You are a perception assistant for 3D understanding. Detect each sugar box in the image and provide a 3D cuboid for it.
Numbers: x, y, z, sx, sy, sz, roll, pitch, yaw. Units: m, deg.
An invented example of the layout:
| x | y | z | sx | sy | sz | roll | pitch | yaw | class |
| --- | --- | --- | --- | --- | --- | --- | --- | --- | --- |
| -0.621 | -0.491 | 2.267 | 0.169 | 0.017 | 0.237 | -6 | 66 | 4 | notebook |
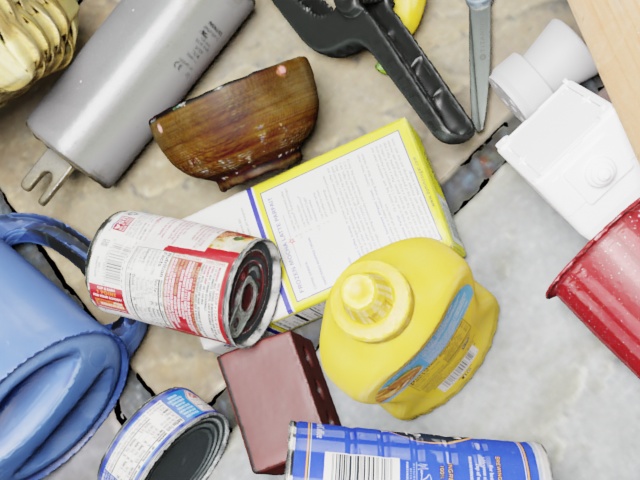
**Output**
| x | y | z | sx | sy | sz | roll | pitch | yaw | class |
| --- | --- | --- | --- | --- | --- | --- | --- | --- | --- |
| -0.005 | 0.001 | 0.694 | 0.176 | 0.048 | 0.093 | -24 | 70 | 15 | sugar box |

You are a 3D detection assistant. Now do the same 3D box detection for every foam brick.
| x | y | z | sx | sy | sz | roll | pitch | yaw | class |
| --- | --- | --- | --- | --- | --- | --- | --- | --- | --- |
| -0.022 | 0.103 | 0.669 | 0.051 | 0.053 | 0.078 | -24 | 71 | 11 | foam brick |

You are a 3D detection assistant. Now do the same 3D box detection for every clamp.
| x | y | z | sx | sy | sz | roll | pitch | yaw | class |
| --- | --- | --- | --- | --- | --- | --- | --- | --- | --- |
| 0.033 | -0.150 | 0.687 | 0.210 | 0.036 | 0.164 | 14 | 109 | 50 | clamp |

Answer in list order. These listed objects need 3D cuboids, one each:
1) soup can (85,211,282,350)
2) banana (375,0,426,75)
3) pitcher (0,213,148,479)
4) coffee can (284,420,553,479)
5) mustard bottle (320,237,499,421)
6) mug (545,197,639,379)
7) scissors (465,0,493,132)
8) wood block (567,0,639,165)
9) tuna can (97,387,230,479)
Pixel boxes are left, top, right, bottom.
| x | y | z | sx | sy | sz | roll | pitch | yaw | class |
| --- | --- | --- | --- | --- | --- | --- | --- | --- | --- |
| -0.084 | 0.023 | 0.655 | 0.102 | 0.068 | 0.068 | 12 | 80 | 23 | soup can |
| 0.028 | -0.213 | 0.737 | 0.070 | 0.037 | 0.198 | -30 | 68 | 19 | banana |
| -0.245 | 0.041 | 0.726 | 0.243 | 0.149 | 0.145 | 39 | 106 | 25 | pitcher |
| 0.048 | 0.156 | 0.585 | 0.140 | 0.103 | 0.103 | 5 | 77 | 0 | coffee can |
| 0.046 | 0.047 | 0.586 | 0.058 | 0.191 | 0.096 | 41 | 91 | 22 | mustard bottle |
| 0.198 | 0.022 | 0.604 | 0.117 | 0.093 | 0.081 | -37 | 72 | -16 | mug |
| 0.091 | -0.175 | 0.722 | 0.096 | 0.016 | 0.202 | 13 | 81 | 22 | scissors |
| 0.203 | -0.114 | 0.561 | 0.090 | 0.091 | 0.206 | -14 | 78 | -30 | wood block |
| -0.098 | 0.135 | 0.667 | 0.034 | 0.086 | 0.086 | 34 | 88 | 23 | tuna can |
